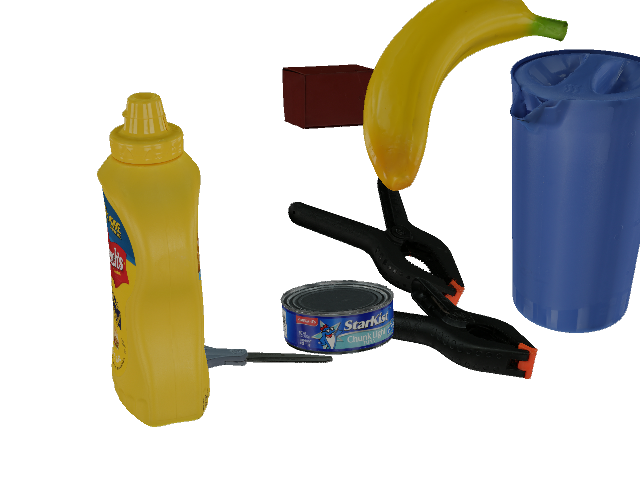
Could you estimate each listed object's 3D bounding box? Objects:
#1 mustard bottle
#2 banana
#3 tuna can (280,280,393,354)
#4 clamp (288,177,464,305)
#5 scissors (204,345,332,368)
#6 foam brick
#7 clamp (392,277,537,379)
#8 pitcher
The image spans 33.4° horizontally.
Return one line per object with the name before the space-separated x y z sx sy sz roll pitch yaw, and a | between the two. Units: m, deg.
mustard bottle | -0.098 0.007 0.630 0.058 0.192 0.096 -7 26 -16
banana | 0.070 -0.099 0.598 0.070 0.037 0.197 29 50 22
tuna can | 0.013 0.058 0.810 0.086 0.034 0.086 -3 13 1
clamp | 0.074 0.003 1.203 0.164 0.036 0.210 -16 51 -35
scissors | -0.094 0.122 1.054 0.202 0.016 0.096 6 17 9
foam brick | 0.010 -0.134 0.992 0.078 0.051 0.053 -6 18 -23
clamp | 0.126 0.080 0.998 0.172 0.039 0.120 20 32 23
pitcher | 0.243 -0.046 0.969 0.149 0.243 0.145 3 29 10
